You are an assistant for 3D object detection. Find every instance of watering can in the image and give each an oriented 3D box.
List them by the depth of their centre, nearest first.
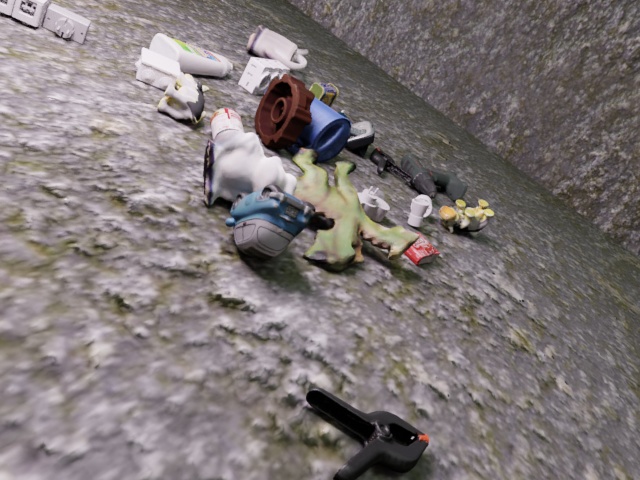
[{"bbox_3d":[-0.147,-0.698,1.889,0.224,0.102,0.355,27,27,-9],"label":"watering can"}]

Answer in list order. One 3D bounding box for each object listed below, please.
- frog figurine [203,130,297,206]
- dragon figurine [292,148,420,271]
[{"bbox_3d":[-0.122,-0.120,0.902,0.159,0.137,0.123,1,7,-18],"label":"frog figurine"},{"bbox_3d":[0.003,-0.050,0.984,0.409,0.119,0.249,10,41,-22],"label":"dragon figurine"}]
